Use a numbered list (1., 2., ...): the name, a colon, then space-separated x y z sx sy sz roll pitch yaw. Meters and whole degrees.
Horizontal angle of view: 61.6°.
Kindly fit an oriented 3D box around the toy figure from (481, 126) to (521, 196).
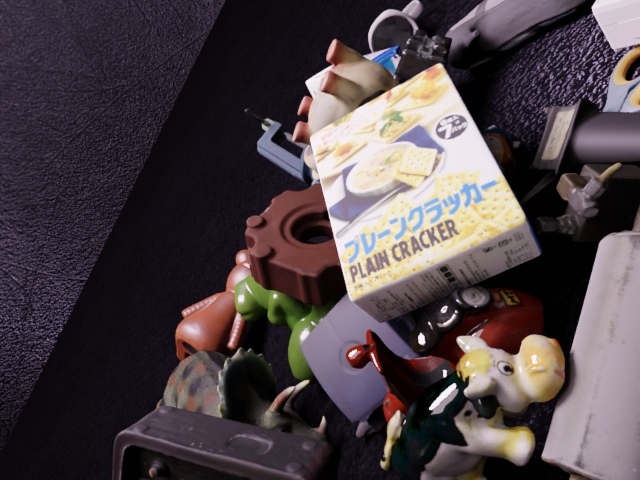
1. toy figure: 0.181 -0.064 0.576 0.057 0.064 0.154 95 -173 -66

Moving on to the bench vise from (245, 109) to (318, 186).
1. bench vise: -0.016 -0.110 0.819 0.241 0.128 0.223 35 87 27

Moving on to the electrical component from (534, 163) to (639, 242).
1. electrical component: 0.234 -0.030 0.428 0.045 0.102 0.078 -112 31 -57

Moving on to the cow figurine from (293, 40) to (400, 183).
1. cow figurine: 0.035 -0.135 0.660 0.195 0.127 0.085 126 161 -56

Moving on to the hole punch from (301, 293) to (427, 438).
1. hole punch: 0.051 0.125 0.582 0.142 0.092 0.116 -48 34 14

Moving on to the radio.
1. radio: -0.097 0.257 0.544 0.073 0.230 0.131 -25 -61 -70

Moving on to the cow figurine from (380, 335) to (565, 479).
1. cow figurine: 0.111 0.130 0.412 0.068 0.098 0.167 -68 -3 -62

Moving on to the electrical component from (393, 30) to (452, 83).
1. electrical component: 0.125 -0.190 0.716 0.134 0.058 0.115 80 -148 -70

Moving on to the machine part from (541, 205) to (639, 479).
1. machine part: 0.214 0.084 0.368 0.079 0.079 0.243 -2 62 57

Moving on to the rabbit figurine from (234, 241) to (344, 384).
1. rabbit figurine: -0.010 0.099 0.708 0.159 0.121 0.170 -39 53 22

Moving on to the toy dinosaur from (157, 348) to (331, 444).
1. toy dinosaur: -0.148 0.218 0.733 0.405 0.131 0.192 11 86 55

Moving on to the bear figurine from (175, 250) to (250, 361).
1. bear figurine: -0.145 0.121 0.889 0.196 0.120 0.131 -49 -26 -35

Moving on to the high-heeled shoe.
1. high-heeled shoe: 0.266 -0.302 0.673 0.249 0.086 0.145 -32 5 14

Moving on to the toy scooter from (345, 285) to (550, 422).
1. toy scooter: 0.102 0.098 0.472 0.184 0.135 0.075 -47 30 21

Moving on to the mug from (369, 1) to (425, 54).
1. mug: 0.126 -0.355 0.903 0.109 0.081 0.107 -53 20 23

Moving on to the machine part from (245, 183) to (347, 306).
1. machine part: -0.001 -0.002 0.650 0.179 0.055 0.179 -5 40 4

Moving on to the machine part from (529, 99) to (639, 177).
1. machine part: 0.256 -0.091 0.476 0.139 0.039 0.084 9 73 54
